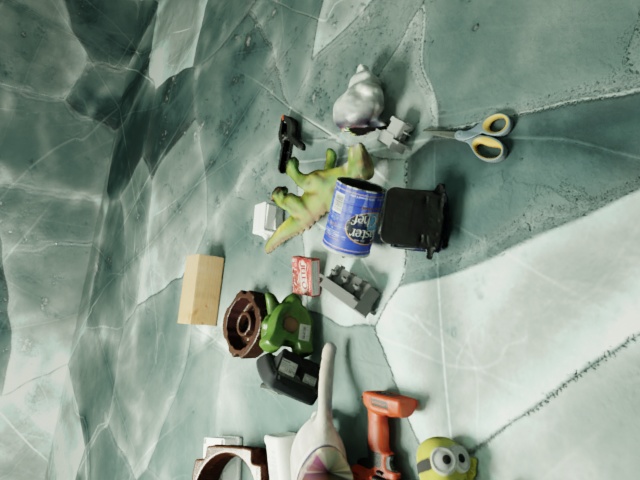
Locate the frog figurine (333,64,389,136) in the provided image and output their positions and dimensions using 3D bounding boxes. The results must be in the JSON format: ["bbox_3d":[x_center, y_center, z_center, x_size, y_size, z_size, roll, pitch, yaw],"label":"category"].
[{"bbox_3d":[0.088,-0.319,1.142,0.137,0.123,0.160,166,101,-69],"label":"frog figurine"}]

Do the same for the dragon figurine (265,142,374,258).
[{"bbox_3d":[0.004,-0.060,1.184,0.247,0.122,0.402,51,127,37],"label":"dragon figurine"}]

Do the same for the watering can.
[{"bbox_3d":[0.002,0.389,0.988,0.224,0.104,0.348,-170,88,-83],"label":"watering can"}]
